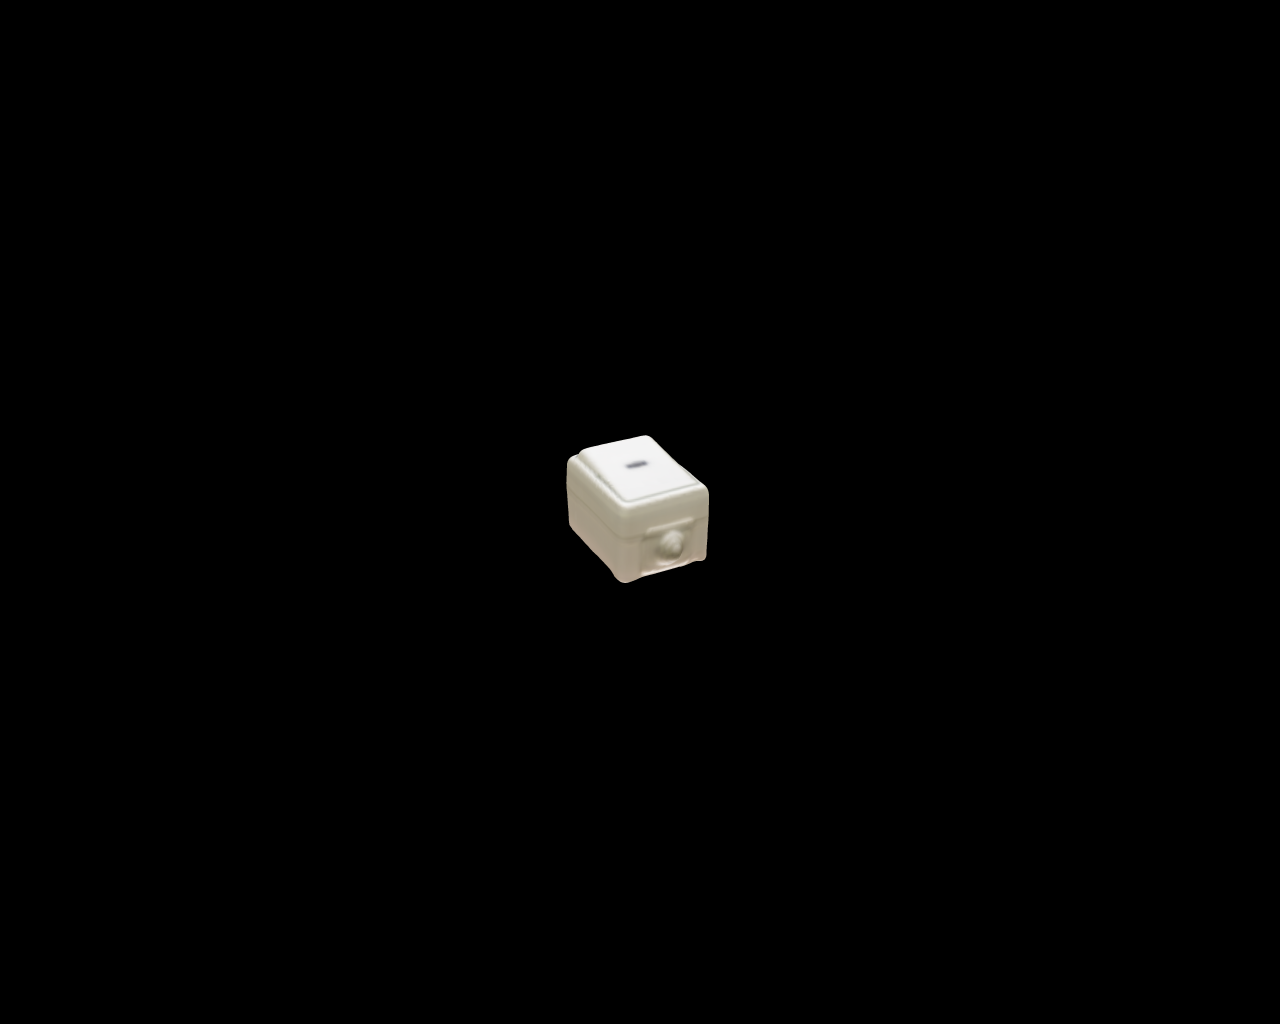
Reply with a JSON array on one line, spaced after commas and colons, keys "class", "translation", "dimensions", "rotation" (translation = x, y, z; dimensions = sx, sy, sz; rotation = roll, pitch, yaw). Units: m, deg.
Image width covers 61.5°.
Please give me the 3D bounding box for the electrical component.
[{"class": "electrical component", "translation": [0.001, -0.003, 0.650], "dimensions": [0.062, 0.061, 0.096], "rotation": [-14, 32, -24]}]
